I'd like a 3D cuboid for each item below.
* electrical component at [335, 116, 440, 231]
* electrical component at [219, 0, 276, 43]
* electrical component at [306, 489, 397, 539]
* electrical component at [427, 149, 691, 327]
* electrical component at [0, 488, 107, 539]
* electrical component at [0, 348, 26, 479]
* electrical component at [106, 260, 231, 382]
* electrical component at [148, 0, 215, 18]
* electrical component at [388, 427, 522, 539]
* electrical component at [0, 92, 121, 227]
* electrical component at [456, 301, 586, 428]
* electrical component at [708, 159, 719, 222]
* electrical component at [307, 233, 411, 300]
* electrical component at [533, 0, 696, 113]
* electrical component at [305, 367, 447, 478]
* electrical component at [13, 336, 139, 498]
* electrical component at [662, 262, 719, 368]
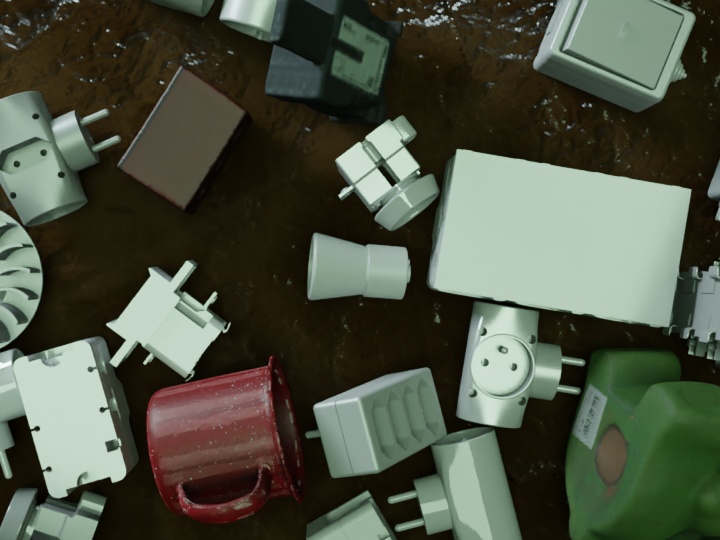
[{"bbox_3d":[0.019,-0.060,0.703,0.066,0.048,0.055,-37,83,-2],"label":"electrical component"},{"bbox_3d":[-0.061,-0.176,0.697,0.055,0.055,0.047,18,93,-2],"label":"electrical component"},{"bbox_3d":[0.004,0.199,0.698,0.056,0.050,0.089,-30,91,-2],"label":"electrical component"},{"bbox_3d":[0.125,-0.019,0.698,0.150,0.062,0.089,10,89,-2],"label":"electrical component"},{"bbox_3d":[-0.202,0.169,0.694,0.055,0.048,0.066,21,89,-9],"label":"electrical component"},{"bbox_3d":[-0.247,0.100,0.693,0.077,0.044,0.079,-18,91,-2],"label":"electrical component"},{"bbox_3d":[-0.123,0.035,0.699,0.064,0.042,0.081,38,89,-3],"label":"electrical component"},{"bbox_3d":[-0.124,-0.216,0.700,0.077,0.043,0.079,22,88,-2],"label":"electrical component"},{"bbox_3d":[0.059,0.150,0.703,0.079,0.044,0.077,-14,90,-2],"label":"electrical component"},{"bbox_3d":[-0.195,-0.079,0.697,0.079,0.043,0.077,-23,90,-2],"label":"electrical component"},{"bbox_3d":[0.108,0.064,0.705,0.079,0.044,0.077,9,90,-2],"label":"electrical component"},{"bbox_3d":[0.298,-0.049,0.704,0.121,0.063,0.078,20,89,-2],"label":"electrical component"},{"bbox_3d":[0.000,0.000,0.705,0.065,0.044,0.044,4,89,-7],"label":"electrical component"},{"bbox_3d":[0.172,-0.146,0.701,0.096,0.061,0.061,22,89,-2],"label":"electrical component"},{"bbox_3d":[-0.001,0.099,0.692,0.076,0.083,0.047,-15,90,36],"label":"electrical component"},{"bbox_3d":[-0.180,0.092,0.689,0.050,0.056,0.089,-16,90,-2],"label":"electrical component"},{"bbox_3d":[0.236,0.025,0.672,0.063,0.121,0.078,8,90,0],"label":"electrical component"}]
